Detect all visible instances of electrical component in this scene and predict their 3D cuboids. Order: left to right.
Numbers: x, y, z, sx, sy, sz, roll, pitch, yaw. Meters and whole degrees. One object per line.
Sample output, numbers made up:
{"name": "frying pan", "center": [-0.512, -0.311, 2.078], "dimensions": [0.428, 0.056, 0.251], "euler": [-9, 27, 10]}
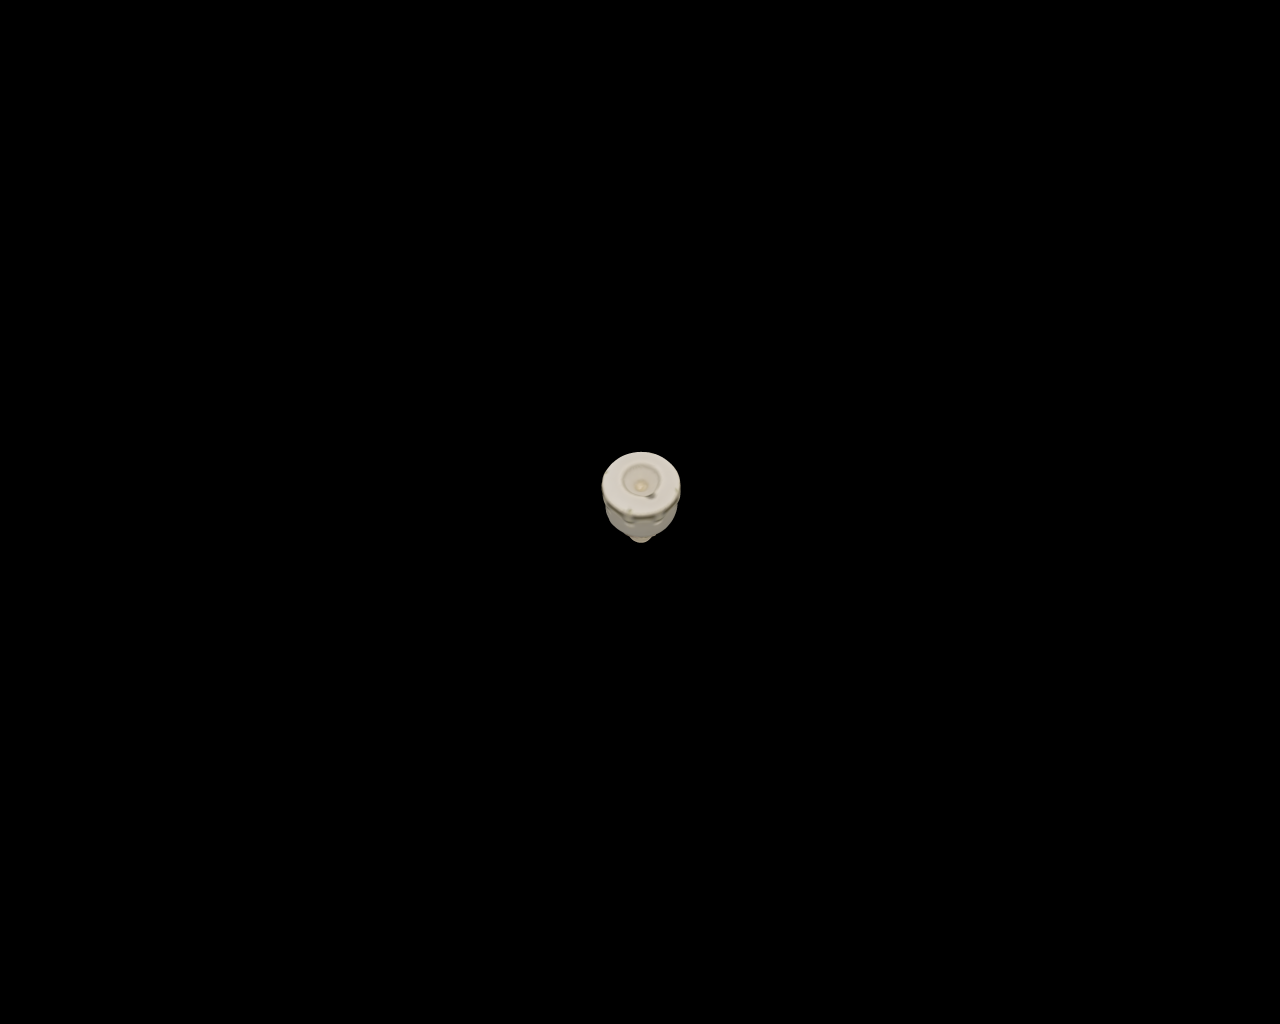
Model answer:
{"name": "electrical component", "center": [0.001, -0.003, 0.650], "dimensions": [0.048, 0.048, 0.062], "euler": [0, -34, 0]}
